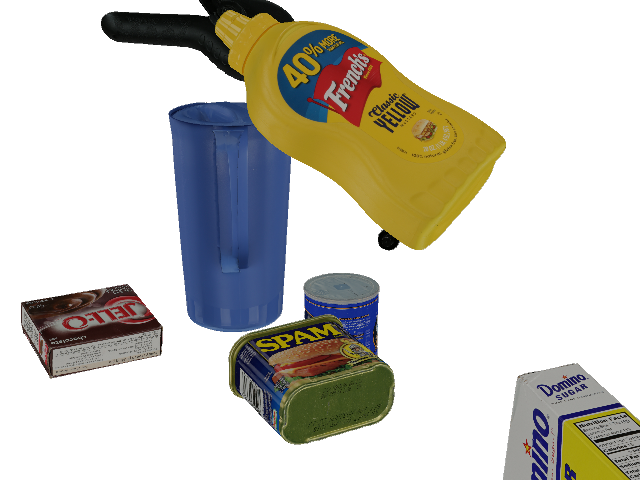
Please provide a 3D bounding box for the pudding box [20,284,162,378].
[{"bbox_3d":[-0.219,0.085,1.020,0.113,0.039,0.090,-12,30,-28],"label":"pudding box"}]

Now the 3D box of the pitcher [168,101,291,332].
[{"bbox_3d":[-0.095,-0.025,1.158,0.145,0.243,0.148,16,24,39],"label":"pitcher"}]

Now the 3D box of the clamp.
[{"bbox_3d":[-0.079,-0.185,0.871,0.171,0.120,0.039,21,-26,-4],"label":"clamp"}]

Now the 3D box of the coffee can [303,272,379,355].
[{"bbox_3d":[0.029,0.127,1.461,0.103,0.140,0.103,0,18,0],"label":"coffee can"}]

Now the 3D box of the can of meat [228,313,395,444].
[{"bbox_3d":[-0.006,0.105,0.807,0.101,0.057,0.084,-11,27,-28],"label":"can of meat"}]

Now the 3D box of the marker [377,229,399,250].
[{"bbox_3d":[0.073,-0.015,0.958,0.020,0.020,0.121,0,16,17],"label":"marker"}]

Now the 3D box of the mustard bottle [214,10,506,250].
[{"bbox_3d":[0.013,-0.082,0.656,0.192,0.096,0.058,37,-35,11],"label":"mustard bottle"}]

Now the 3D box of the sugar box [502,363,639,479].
[{"bbox_3d":[0.150,0.144,0.513,0.048,0.093,0.176,-9,27,-22],"label":"sugar box"}]
